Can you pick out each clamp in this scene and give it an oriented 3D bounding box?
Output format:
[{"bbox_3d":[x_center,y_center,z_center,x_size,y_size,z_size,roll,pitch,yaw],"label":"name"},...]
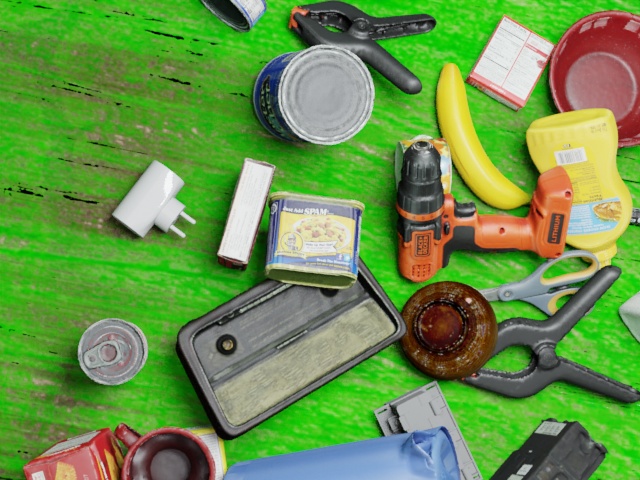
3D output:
[{"bbox_3d":[0.053,-0.238,1.221,0.171,0.039,0.120,25,50,2],"label":"clamp"},{"bbox_3d":[0.257,0.116,1.206,0.210,0.036,0.164,-6,101,0],"label":"clamp"}]

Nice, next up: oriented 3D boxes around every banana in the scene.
[{"bbox_3d":[0.179,-0.108,1.234,0.069,0.037,0.198,-33,91,-30],"label":"banana"}]

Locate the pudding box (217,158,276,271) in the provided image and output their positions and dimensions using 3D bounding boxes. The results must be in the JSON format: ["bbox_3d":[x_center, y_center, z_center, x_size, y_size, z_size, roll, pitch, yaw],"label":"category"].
[{"bbox_3d":[-0.081,-0.026,1.168,0.039,0.090,0.113,14,83,-4],"label":"pudding box"}]

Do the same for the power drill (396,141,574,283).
[{"bbox_3d":[0.175,-0.036,1.161,0.187,0.184,0.057,-3,43,-1],"label":"power drill"}]

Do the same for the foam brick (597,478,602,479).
[{"bbox_3d":[0.317,0.315,1.199,0.051,0.053,0.078,44,81,-1],"label":"foam brick"}]

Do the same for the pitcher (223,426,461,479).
[{"bbox_3d":[0.028,0.281,1.108,0.243,0.145,0.149,-10,79,16],"label":"pitcher"}]

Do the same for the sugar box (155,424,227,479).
[{"bbox_3d":[-0.139,0.294,1.154,0.093,0.048,0.176,-8,88,-8],"label":"sugar box"}]

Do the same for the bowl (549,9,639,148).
[{"bbox_3d":[0.338,-0.183,1.247,0.162,0.055,0.162,1,85,-6],"label":"bowl"}]

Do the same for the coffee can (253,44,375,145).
[{"bbox_3d":[-0.010,-0.155,1.152,0.102,0.140,0.103,-2,97,-14],"label":"coffee can"}]

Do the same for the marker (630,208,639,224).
[{"bbox_3d":[0.389,-0.026,1.256,0.121,0.020,0.020,8,84,-6],"label":"marker"}]

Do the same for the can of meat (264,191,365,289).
[{"bbox_3d":[-0.007,0.001,1.119,0.102,0.057,0.084,7,71,-6],"label":"can of meat"}]

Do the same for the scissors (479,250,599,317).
[{"bbox_3d":[0.228,0.073,1.227,0.202,0.016,0.096,-23,115,10],"label":"scissors"}]

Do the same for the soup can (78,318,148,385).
[{"bbox_3d":[-0.218,0.118,1.132,0.068,0.102,0.068,1,85,-7],"label":"soup can"}]

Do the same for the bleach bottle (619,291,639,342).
[{"bbox_3d":[0.465,0.028,1.217,0.250,0.103,0.068,-38,99,-7],"label":"bleach bottle"}]

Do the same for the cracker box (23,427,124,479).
[{"bbox_3d":[-0.222,0.279,1.060,0.072,0.214,0.164,-18,87,-7],"label":"cracker box"}]

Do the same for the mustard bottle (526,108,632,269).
[{"bbox_3d":[0.301,-0.049,1.208,0.096,0.058,0.191,-8,113,26],"label":"mustard bottle"}]

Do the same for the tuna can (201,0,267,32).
[{"bbox_3d":[-0.101,-0.273,1.191,0.086,0.086,0.033,39,80,-2],"label":"tuna can"}]

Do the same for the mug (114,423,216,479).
[{"bbox_3d":[-0.162,0.228,1.091,0.117,0.081,0.093,37,82,-1],"label":"mug"}]

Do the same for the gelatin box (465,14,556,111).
[{"bbox_3d":[0.223,-0.207,1.249,0.073,0.030,0.089,30,82,-2],"label":"gelatin box"}]
